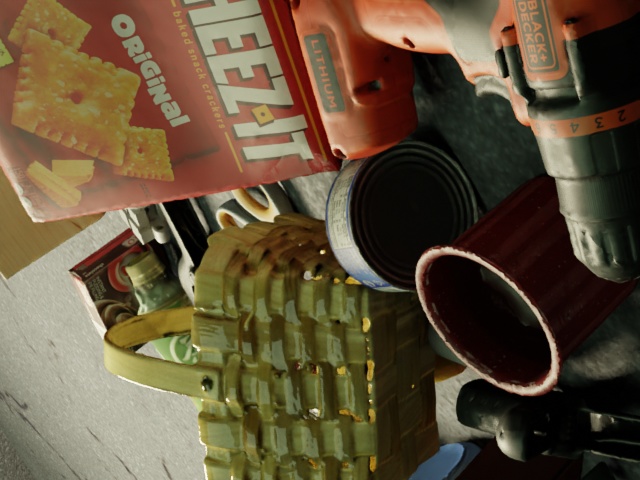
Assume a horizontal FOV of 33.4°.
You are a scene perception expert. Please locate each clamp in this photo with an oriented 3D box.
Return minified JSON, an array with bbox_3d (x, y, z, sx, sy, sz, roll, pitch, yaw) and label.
[{"bbox_3d":[-0.089,0.030,0.938,0.120,0.039,0.171,41,155,34],"label":"clamp"},{"bbox_3d":[0.147,0.107,0.607,0.164,0.036,0.210,10,176,-10],"label":"clamp"}]

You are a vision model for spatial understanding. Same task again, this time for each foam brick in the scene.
[{"bbox_3d":[0.131,0.165,0.711,0.051,0.078,0.053,32,148,33],"label":"foam brick"}]

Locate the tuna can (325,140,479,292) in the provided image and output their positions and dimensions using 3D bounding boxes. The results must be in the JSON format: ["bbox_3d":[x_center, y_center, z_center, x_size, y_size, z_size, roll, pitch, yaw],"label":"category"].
[{"bbox_3d":[0.046,-0.012,0.611,0.086,0.086,0.034,57,155,-12],"label":"tuna can"}]

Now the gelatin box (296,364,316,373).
[{"bbox_3d":[-0.039,0.114,0.903,0.073,0.089,0.030,42,153,19],"label":"gelatin box"}]

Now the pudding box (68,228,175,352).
[{"bbox_3d":[-0.190,0.051,1.067,0.039,0.090,0.113,30,147,40],"label":"pudding box"}]

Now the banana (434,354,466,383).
[{"bbox_3d":[0.058,0.106,0.804,0.069,0.037,0.198,23,153,4],"label":"banana"}]

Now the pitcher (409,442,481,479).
[{"bbox_3d":[0.139,0.276,0.784,0.149,0.144,0.243,-32,93,36],"label":"pitcher"}]

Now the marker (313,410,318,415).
[{"bbox_3d":[0.008,0.180,0.993,0.020,0.020,0.121,31,148,36],"label":"marker"}]

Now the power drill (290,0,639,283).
[{"bbox_3d":[0.072,-0.074,0.501,0.188,0.057,0.184,7,117,53],"label":"power drill"}]

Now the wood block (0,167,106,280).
[{"bbox_3d":[-0.248,-0.089,0.776,0.206,0.091,0.090,56,-173,-17],"label":"wood block"}]

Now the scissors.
[{"bbox_3d":[-0.005,0.001,0.791,0.202,0.016,0.096,24,138,34],"label":"scissors"}]

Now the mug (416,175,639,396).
[{"bbox_3d":[0.107,0.024,0.563,0.093,0.081,0.117,49,154,6],"label":"mug"}]

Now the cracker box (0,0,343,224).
[{"bbox_3d":[-0.105,-0.104,0.629,0.214,0.072,0.164,-8,125,18],"label":"cracker box"}]
